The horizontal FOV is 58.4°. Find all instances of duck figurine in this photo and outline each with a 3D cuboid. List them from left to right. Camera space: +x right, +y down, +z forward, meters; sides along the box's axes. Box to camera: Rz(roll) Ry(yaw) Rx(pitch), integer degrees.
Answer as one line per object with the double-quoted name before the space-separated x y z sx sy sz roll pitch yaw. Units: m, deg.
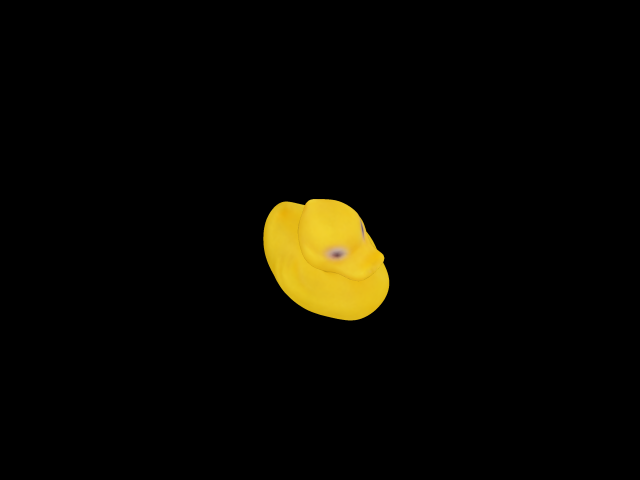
"duck figurine" 0.004 0.001 0.400 0.104 0.086 0.078 38 69 18
